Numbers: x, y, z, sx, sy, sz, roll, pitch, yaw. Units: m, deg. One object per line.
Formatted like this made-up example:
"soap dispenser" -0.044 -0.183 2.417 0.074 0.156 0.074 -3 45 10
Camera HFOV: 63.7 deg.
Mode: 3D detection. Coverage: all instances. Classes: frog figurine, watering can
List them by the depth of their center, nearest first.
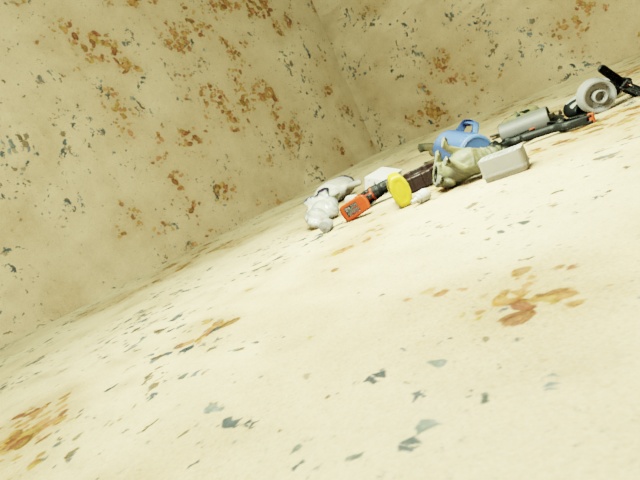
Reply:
"frog figurine" 0.006 -0.095 1.888 0.137 0.120 0.163 -15 45 7
"watering can" 0.090 -0.229 2.312 0.344 0.103 0.228 -18 10 38
